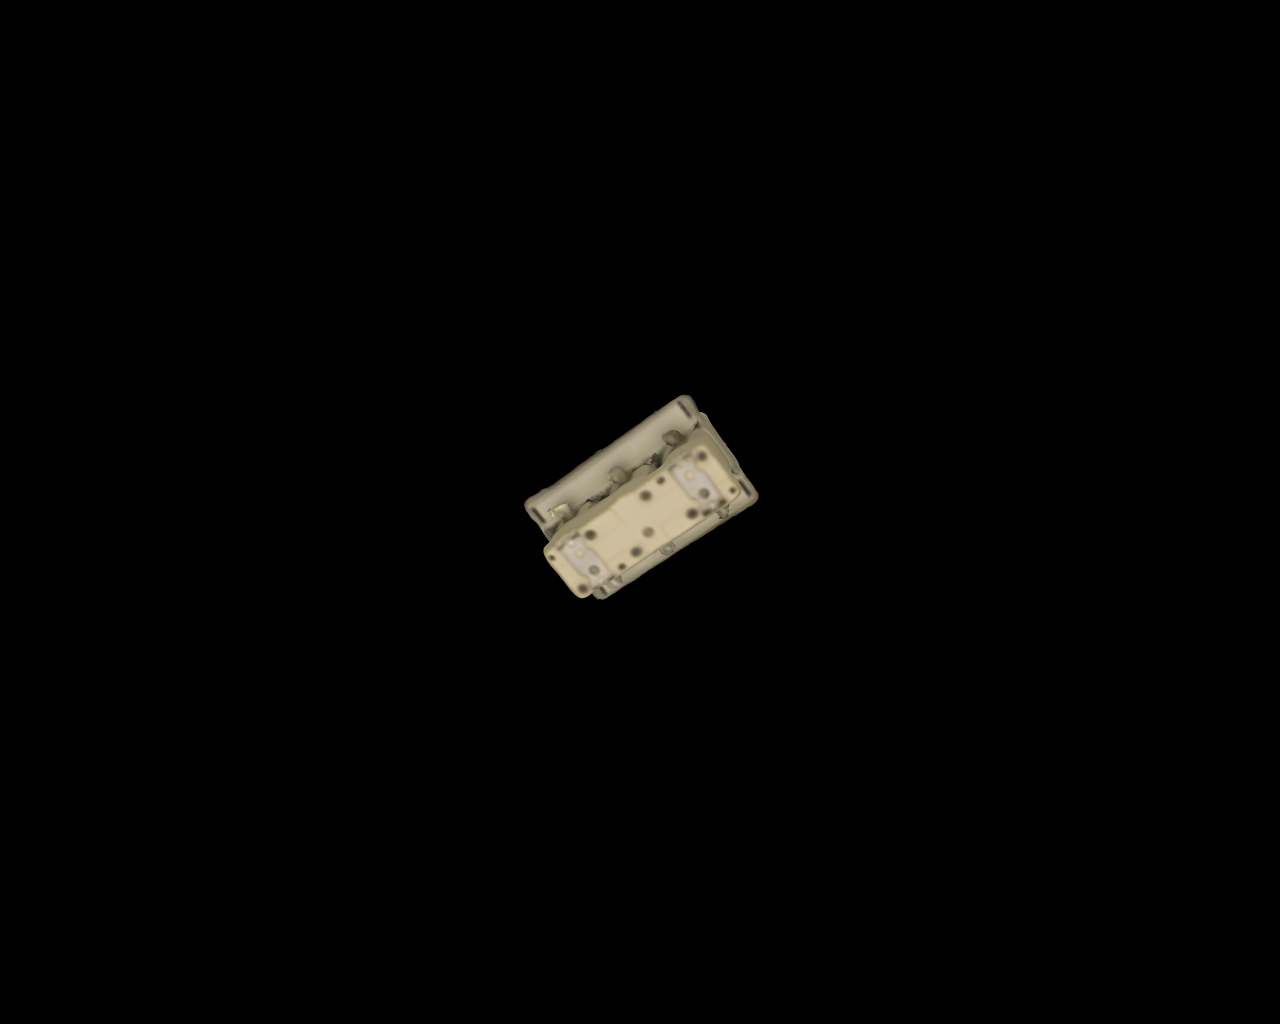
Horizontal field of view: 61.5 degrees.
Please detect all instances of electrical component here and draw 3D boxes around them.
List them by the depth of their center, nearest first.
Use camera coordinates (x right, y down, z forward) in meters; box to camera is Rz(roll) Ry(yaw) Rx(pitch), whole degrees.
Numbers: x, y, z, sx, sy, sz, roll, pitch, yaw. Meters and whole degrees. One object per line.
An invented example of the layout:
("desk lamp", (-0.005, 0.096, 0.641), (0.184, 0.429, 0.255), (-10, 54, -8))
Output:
("electrical component", (0.001, -0.003, 0.650), (0.121, 0.078, 0.063), (-33, 16, 11))
